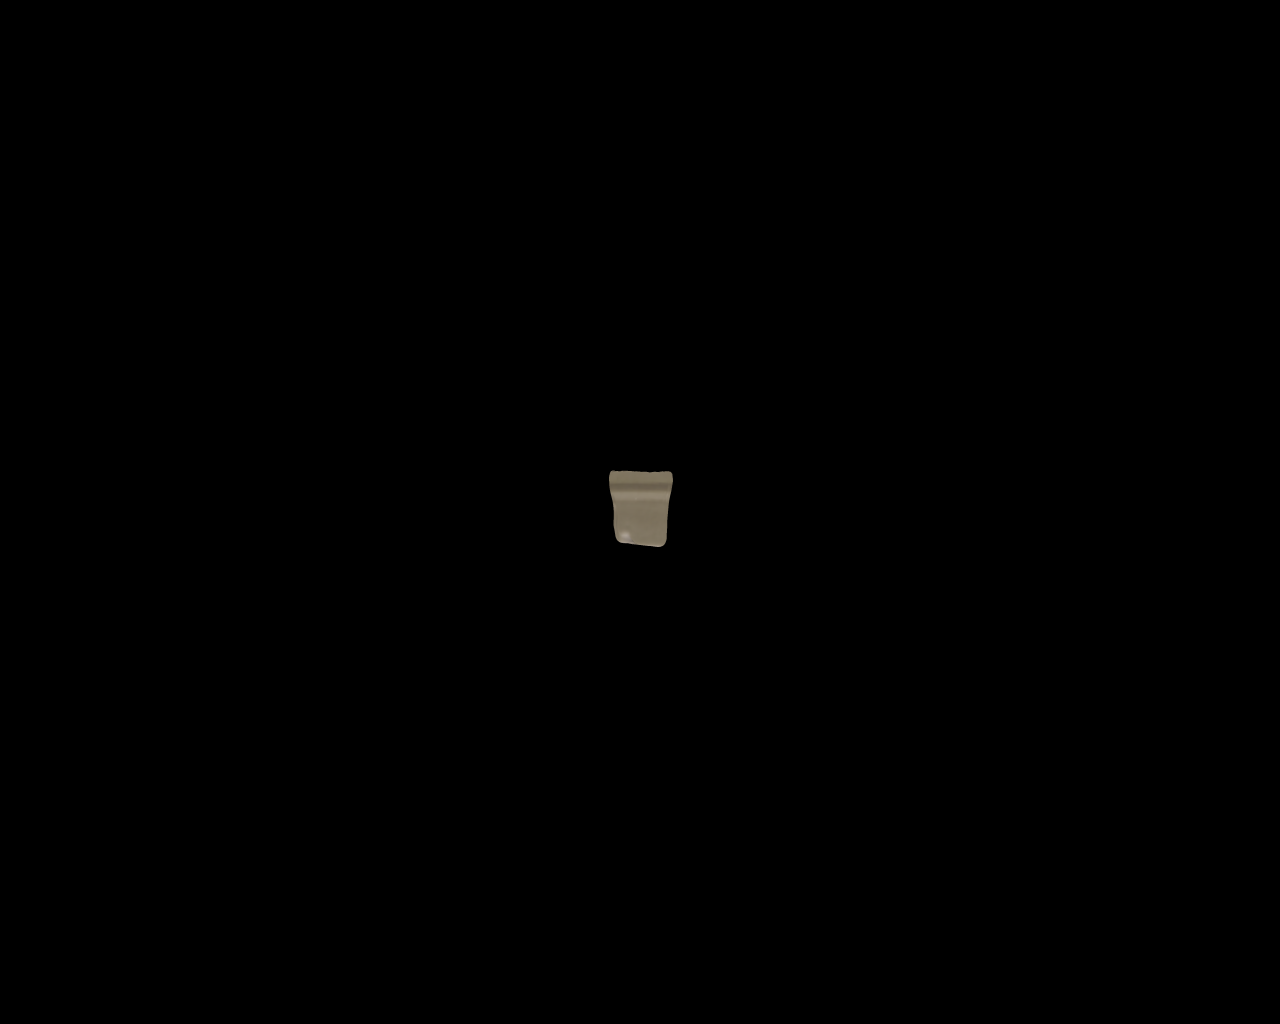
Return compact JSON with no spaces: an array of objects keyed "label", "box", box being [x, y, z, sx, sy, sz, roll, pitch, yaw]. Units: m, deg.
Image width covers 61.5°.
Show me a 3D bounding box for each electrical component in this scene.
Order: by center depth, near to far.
[{"label":"electrical component","box":[0.001,-0.003,0.650,0.040,0.046,0.040,0,0,0]}]
